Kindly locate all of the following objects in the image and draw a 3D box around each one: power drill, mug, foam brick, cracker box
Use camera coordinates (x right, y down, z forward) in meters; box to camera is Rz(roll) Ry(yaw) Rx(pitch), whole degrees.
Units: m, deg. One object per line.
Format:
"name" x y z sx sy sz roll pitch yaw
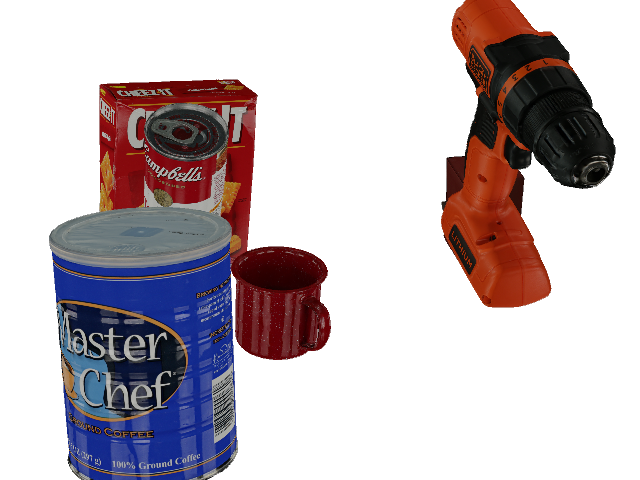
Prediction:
"power drill" 0.131 -0.046 0.705 0.057 0.188 0.184 -8 43 -10
"mug" -0.033 0.067 1.033 0.117 0.081 0.093 27 35 38
"foam brick" 0.136 -0.027 0.896 0.053 0.078 0.051 -6 28 -8
"cracker box" -0.160 -0.066 1.192 0.163 0.214 0.072 -6 26 -27

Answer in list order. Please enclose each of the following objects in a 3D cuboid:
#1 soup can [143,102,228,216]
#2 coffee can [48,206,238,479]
"soup can" -0.114 -0.055 0.894 0.068 0.068 0.102 0 -43 -10
"coffee can" -0.101 0.060 0.625 0.103 0.140 0.103 -1 16 0
